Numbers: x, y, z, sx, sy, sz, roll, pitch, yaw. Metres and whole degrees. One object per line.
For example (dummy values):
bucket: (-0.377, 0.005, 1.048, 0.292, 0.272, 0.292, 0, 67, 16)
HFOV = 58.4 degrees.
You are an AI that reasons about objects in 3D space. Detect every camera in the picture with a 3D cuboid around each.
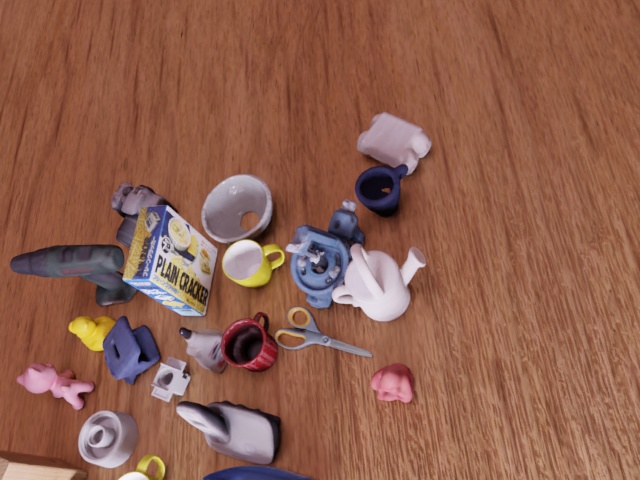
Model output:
camera: (-0.433, -0.056, 1.335, 0.142, 0.101, 0.137, 17, 72, 26)

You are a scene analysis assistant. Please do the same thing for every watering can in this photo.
watering can: (0.102, 0.065, 1.029, 0.173, 0.194, 0.100, -42, 59, -4)

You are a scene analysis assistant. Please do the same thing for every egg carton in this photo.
egg carton: (0.157, -0.206, 1.216, 0.150, 0.070, 0.107, 31, 78, 29)

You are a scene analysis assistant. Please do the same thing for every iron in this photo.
iron: (-0.119, 0.434, 0.956, 0.257, 0.142, 0.119, 7, 68, 23)

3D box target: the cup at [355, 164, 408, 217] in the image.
cup: (0.135, -0.098, 1.156, 0.118, 0.095, 0.091, -38, 59, -1)

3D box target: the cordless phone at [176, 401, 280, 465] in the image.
cordless phone: (-0.159, 0.327, 0.998, 0.147, 0.185, 0.094, 4, 66, 21)

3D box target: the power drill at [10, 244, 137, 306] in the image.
power drill: (-0.504, 0.072, 1.234, 0.229, 0.209, 0.075, -11, 62, 14)

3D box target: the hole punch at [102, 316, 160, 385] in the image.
hole punch: (-0.404, 0.229, 1.189, 0.101, 0.091, 0.108, -36, 59, 0)

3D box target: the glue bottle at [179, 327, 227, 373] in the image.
glue bottle: (-0.221, 0.199, 1.091, 0.037, 0.173, 0.078, 13, 70, 25)

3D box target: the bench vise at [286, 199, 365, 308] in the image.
bench vise: (-0.001, 0.004, 1.081, 0.121, 0.220, 0.207, 0, 65, 20)

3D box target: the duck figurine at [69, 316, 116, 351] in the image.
duck figurine: (-0.493, 0.194, 1.241, 0.104, 0.086, 0.077, 1, 65, 20)

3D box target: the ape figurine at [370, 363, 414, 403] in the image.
ape figurine: (0.126, 0.246, 0.991, 0.077, 0.092, 0.076, 37, 81, 30)

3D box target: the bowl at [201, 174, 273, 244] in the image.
bowl: (-0.170, -0.057, 1.256, 0.167, 0.075, 0.167, -8, 63, 16)

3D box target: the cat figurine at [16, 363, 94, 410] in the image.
cat figurine: (-0.560, 0.297, 1.195, 0.127, 0.118, 0.067, 14, 70, 25)
